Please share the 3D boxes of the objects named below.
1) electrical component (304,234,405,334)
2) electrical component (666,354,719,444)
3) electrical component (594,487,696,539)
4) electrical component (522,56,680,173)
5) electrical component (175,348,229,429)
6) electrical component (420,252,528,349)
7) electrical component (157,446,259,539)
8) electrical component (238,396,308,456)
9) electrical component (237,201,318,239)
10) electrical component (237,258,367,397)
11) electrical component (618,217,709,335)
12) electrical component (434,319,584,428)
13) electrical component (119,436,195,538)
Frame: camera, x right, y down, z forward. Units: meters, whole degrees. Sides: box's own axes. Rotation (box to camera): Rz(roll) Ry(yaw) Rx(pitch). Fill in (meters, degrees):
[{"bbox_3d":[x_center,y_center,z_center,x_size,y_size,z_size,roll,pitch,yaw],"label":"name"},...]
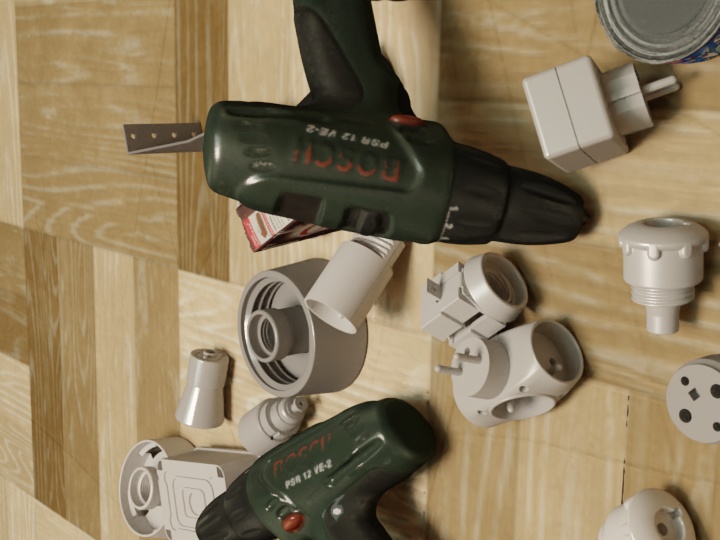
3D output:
[{"bbox_3d":[0.000,0.000,0.766,0.043,0.043,0.081,13,64,47],"label":"electrical component"},{"bbox_3d":[0.193,0.065,0.561,0.045,0.055,0.045,10,104,48],"label":"electrical component"},{"bbox_3d":[0.159,0.157,0.625,0.062,0.048,0.048,-45,63,50],"label":"electrical component"},{"bbox_3d":[0.139,-0.091,0.597,0.077,0.066,0.047,-18,82,19],"label":"electrical component"},{"bbox_3d":[-0.138,0.103,0.957,0.044,0.044,0.065,25,110,44],"label":"electrical component"},{"bbox_3d":[0.074,0.020,0.691,0.055,0.066,0.048,-39,32,37],"label":"electrical component"},{"bbox_3d":[-0.122,0.198,0.940,0.113,0.057,0.078,-7,91,49],"label":"electrical component"},{"bbox_3d":[-0.068,0.123,0.880,0.078,0.040,0.040,-39,67,45],"label":"electrical component"},{"bbox_3d":[-0.055,-0.047,0.817,0.044,0.065,0.044,-17,65,43],"label":"electrical component"},{"bbox_3d":[-0.053,0.047,0.834,0.108,0.060,0.108,10,104,48],"label":"electrical component"},{"bbox_3d":[0.167,0.004,0.591,0.048,0.048,0.062,13,113,47],"label":"electrical component"},{"bbox_3d":[0.084,0.063,0.668,0.077,0.079,0.044,-39,48,45],"label":"electrical component"},{"bbox_3d":[-0.184,0.209,1.027,0.099,0.064,0.099,-10,76,44],"label":"electrical component"}]
